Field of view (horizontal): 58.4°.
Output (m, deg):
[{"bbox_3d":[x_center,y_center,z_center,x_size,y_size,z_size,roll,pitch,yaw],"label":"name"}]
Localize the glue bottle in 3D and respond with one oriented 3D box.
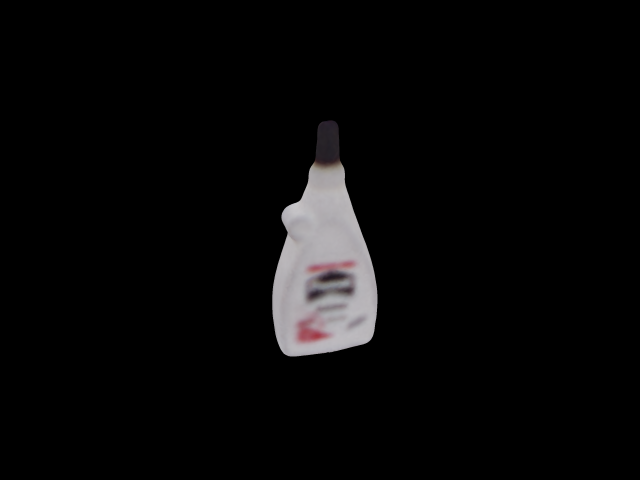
[{"bbox_3d":[0.004,0.001,0.400,0.078,0.173,0.037,-9,30,-16],"label":"glue bottle"}]
